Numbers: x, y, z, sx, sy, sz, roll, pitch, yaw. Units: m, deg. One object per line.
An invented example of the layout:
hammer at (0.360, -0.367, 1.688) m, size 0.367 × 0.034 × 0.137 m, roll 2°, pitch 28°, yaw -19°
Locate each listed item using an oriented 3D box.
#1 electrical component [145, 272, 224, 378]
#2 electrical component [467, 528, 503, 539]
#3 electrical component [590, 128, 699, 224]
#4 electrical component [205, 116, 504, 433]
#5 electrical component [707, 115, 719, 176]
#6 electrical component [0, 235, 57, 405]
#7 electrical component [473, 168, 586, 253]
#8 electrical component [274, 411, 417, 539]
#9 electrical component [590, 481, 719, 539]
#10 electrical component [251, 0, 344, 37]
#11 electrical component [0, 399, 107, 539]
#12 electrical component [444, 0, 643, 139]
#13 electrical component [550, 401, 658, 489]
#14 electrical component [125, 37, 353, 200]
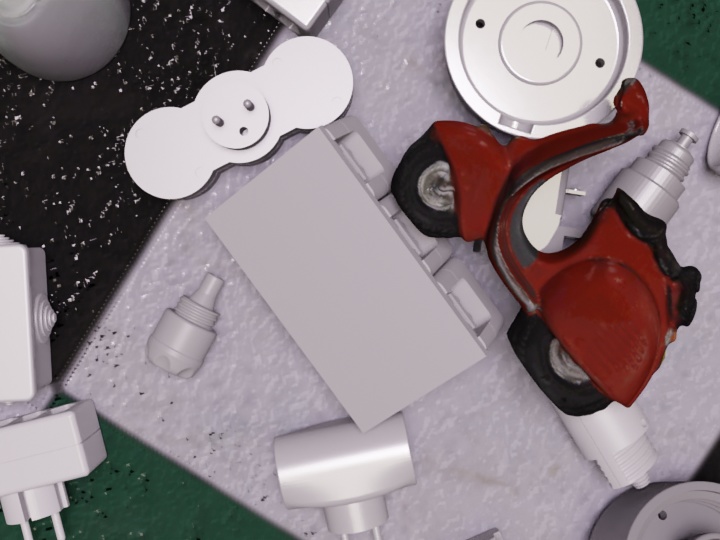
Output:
electrical component at (-0.099, 0.031, 0.631) m, size 0.035 × 0.035 × 0.061 m, roll 28°, pitch 89°, yaw -1°
electrical component at (0.054, 0.200, 0.629) m, size 0.089 × 0.050 × 0.055 m, roll -24°, pitch 92°, yaw 1°
electrical component at (0.168, -0.047, 0.624) m, size 0.040 × 0.040 × 0.078 m, roll 36°, pitch 92°, yaw -1°
electrical component at (0.000, 0.000, 0.607) m, size 0.089 × 0.062 × 0.150 m, roll -36°, pitch 92°, yaw 25°
electrical component at (0.237, -0.072, 0.616) m, size 0.057 × 0.058 × 0.078 m, roll 19°, pitch 92°, yaw -3°
electrical component at (-0.228, 0.030, 0.623) m, size 0.100 × 0.048 × 0.099 m, roll -2°, pitch 92°, yaw 0°
electrical component at (0.095, -0.038, 0.625) m, size 0.081 × 0.042 × 0.063 m, roll 8°, pitch 90°, yaw -1°
electrical component at (-0.005, 0.129, 0.630) m, size 0.077 × 0.043 × 0.079 m, roll -11°, pitch 93°, yaw 1°
electrical component at (0.189, 0.170, 0.606) m, size 0.108 × 0.060 × 0.108 m, roll 3°, pitch 72°, yaw -8°
electrical component at (-0.040, -0.188, 0.615) m, size 0.083 × 0.047 × 0.075 m, roll 37°, pitch 92°, yaw -1°
electrical component at (-0.192, 0.124, 0.628) m, size 0.083 × 0.047 × 0.075 m, roll -14°, pitch 92°, yaw 1°
electrical component at (0.099, -0.126, 0.611) m, size 0.108 × 0.060 × 0.108 m, roll 0°, pitch 92°, yaw 0°
electrical component at (0.145, 0.091, 0.628) m, size 0.043 × 0.043 × 0.081 m, roll -31°, pitch 92°, yaw 1°
electrical component at (-0.068, -0.086, 0.606) m, size 0.138 × 0.073 × 0.052 m, roll -27°, pitch 92°, yaw 1°
